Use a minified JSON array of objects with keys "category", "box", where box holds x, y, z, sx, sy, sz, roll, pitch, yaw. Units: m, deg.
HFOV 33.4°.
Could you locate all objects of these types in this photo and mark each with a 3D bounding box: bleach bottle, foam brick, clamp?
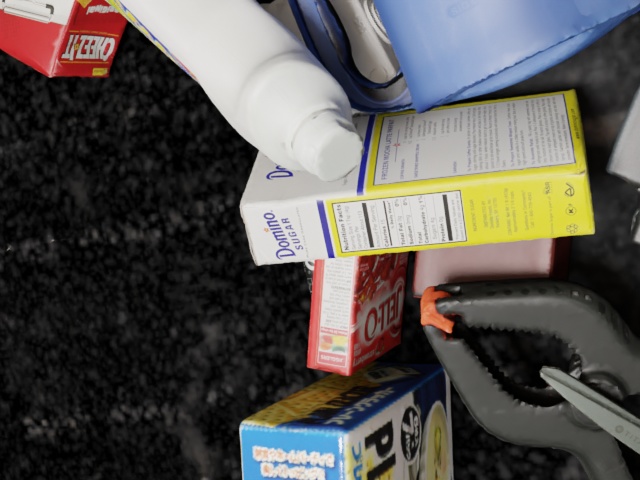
[{"category":"bleach bottle","box":[-0.059,-0.115,0.568,0.068,0.102,0.251,-43,50,2]},{"category":"foam brick","box":[0.098,0.008,0.601,0.078,0.052,0.051,6,98,24]},{"category":"clamp","box":[0.152,0.072,0.557,0.210,0.036,0.165,34,107,-7]}]

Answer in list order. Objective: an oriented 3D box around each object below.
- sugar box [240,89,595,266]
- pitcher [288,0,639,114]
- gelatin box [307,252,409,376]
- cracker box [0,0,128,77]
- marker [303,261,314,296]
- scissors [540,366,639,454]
[{"category":"sugar box","box":[0.052,-0.034,0.571,0.176,0.093,0.048,-7,121,14]},{"category":"pitcher","box":[0.052,-0.190,0.538,0.243,0.149,0.145,64,158,-1]},{"category":"gelatin box","box":[0.025,0.032,0.619,0.030,0.089,0.073,8,99,23]},{"category":"cracker box","box":[-0.180,-0.236,0.701,0.164,0.072,0.214,31,109,21]},{"category":"marker","box":[-0.004,0.001,0.669,0.020,0.020,0.121,-14,89,27]},{"category":"scissors","box":[0.209,0.111,0.539,0.096,0.016,0.201,-38,101,12]}]
